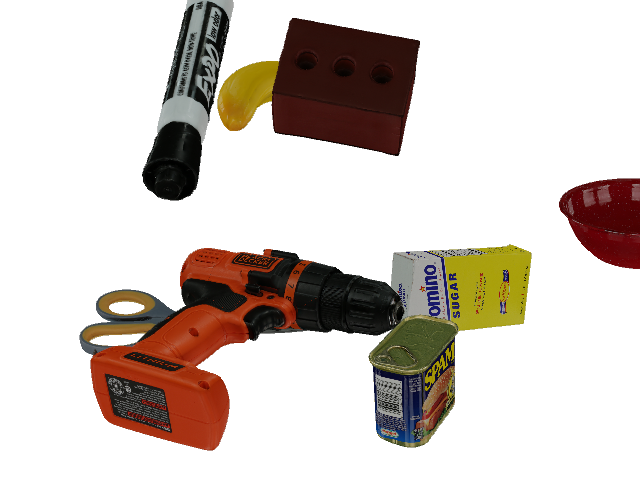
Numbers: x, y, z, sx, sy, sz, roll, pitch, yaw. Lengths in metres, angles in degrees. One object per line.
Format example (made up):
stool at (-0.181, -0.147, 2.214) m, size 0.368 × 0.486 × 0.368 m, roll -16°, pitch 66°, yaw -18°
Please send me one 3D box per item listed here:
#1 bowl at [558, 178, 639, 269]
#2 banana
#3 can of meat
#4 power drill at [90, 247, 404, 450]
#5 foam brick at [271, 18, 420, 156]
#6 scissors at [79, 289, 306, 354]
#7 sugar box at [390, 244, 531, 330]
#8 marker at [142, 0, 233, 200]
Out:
bowl at (0.329, -0.013, 1.109) m, size 0.162 × 0.055 × 0.162 m, roll -3°, pitch 23°, yaw 1°
banana at (-0.045, -0.135, 0.969) m, size 0.070 × 0.037 × 0.197 m, roll 36°, pitch 26°, yaw 19°
can of meat at (0.088, 0.130, 0.988) m, size 0.058 × 0.084 × 0.101 m, roll 10°, pitch 27°, yaw 27°
power drill at (-0.055, 0.070, 0.755) m, size 0.185 × 0.057 × 0.187 m, roll 7°, pitch 29°, yaw 28°
foam brick at (0.014, -0.089, 0.621) m, size 0.078 × 0.053 × 0.051 m, roll 11°, pitch -20°, yaw 6°
scissors at (-0.120, 0.068, 0.976) m, size 0.201 × 0.016 × 0.096 m, roll -8°, pitch 35°, yaw -15°
sugar box at (0.164, 0.058, 1.250) m, size 0.175 × 0.093 × 0.048 m, roll -4°, pitch 14°, yaw -32°
marker at (-0.048, -0.057, 0.397) m, size 0.020 × 0.020 × 0.121 m, roll 0°, pitch 43°, yaw 3°
